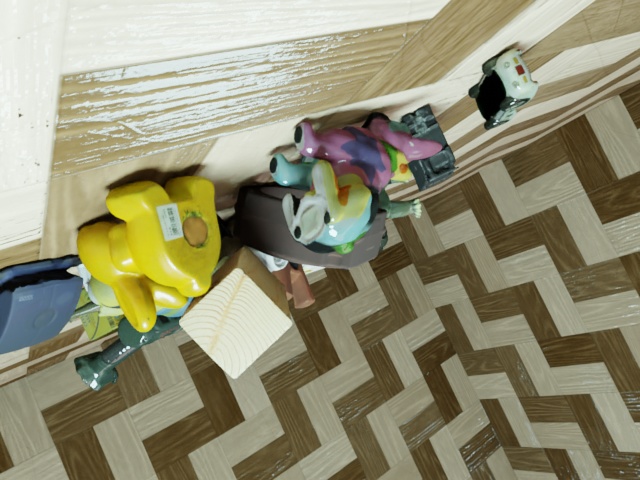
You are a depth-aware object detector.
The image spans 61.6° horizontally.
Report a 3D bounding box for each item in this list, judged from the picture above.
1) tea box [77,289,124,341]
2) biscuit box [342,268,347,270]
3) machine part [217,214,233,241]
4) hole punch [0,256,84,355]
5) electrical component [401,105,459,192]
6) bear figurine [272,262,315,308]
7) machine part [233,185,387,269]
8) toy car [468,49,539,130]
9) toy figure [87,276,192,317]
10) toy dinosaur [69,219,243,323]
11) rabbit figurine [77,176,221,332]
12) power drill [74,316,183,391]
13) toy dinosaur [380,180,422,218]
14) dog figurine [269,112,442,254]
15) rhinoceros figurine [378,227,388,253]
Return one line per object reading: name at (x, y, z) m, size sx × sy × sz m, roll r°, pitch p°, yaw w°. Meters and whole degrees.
tea box at (-0.400, 0.129, 1.071) m, size 0.068 × 0.098 × 0.169 m, roll -27°, pitch 174°, yaw 14°
biscuit box at (-0.002, -0.003, 1.011) m, size 0.202 × 0.059 × 0.063 m, roll 21°, pitch 146°, yaw -36°
machine part at (-0.203, 0.007, 0.818) m, size 0.139 × 0.084 × 0.039 m, roll -34°, pitch -157°, yaw -19°
hole punch at (-0.379, 0.083, 0.700) m, size 0.116 × 0.092 × 0.142 m, roll -31°, pitch 170°, yaw 25°
electrical component at (0.170, -0.144, 0.882) m, size 0.058 × 0.115 × 0.134 m, roll -23°, pitch 174°, yaw 2°
bear figurine at (-0.128, 0.094, 1.049) m, size 0.196 × 0.132 × 0.120 m, roll -27°, pitch 154°, yaw 19°
machine part at (-0.013, -0.023, 0.814) m, size 0.202 × 0.087 × 0.201 m, roll 16°, pitch -167°, yaw 20°
toy car at (0.269, -0.219, 0.798) m, size 0.056 × 0.073 × 0.201 m, roll -25°, pitch 176°, yaw 6°
toy figure at (-0.228, 0.061, 0.737) m, size 0.089 × 0.082 × 0.180 m, roll -30°, pitch 148°, yaw 28°
toy dinosaur at (-0.230, 0.044, 0.937) m, size 0.198 × 0.105 × 0.471 m, roll -28°, pitch 176°, yaw 39°
rabbit figurine at (-0.198, 0.013, 0.610) m, size 0.173 × 0.162 × 0.122 m, roll -8°, pitch -163°, yaw 26°
power drill at (-0.337, 0.188, 1.009) m, size 0.207 × 0.086 × 0.232 m, roll -32°, pitch 175°, yaw 6°
toy dinosaur at (0.070, -0.087, 1.086) m, size 0.192 × 0.131 × 0.405 m, roll -6°, pitch 178°, yaw -16°
dog figurine at (0.062, -0.079, 0.682) m, size 0.219 × 0.191 × 0.108 m, roll -6°, pitch 154°, yaw -31°
rhinoceros figurine at (0.050, -0.004, 1.151) m, size 0.190 × 0.073 × 0.112 m, roll 2°, pitch -173°, yaw 7°
